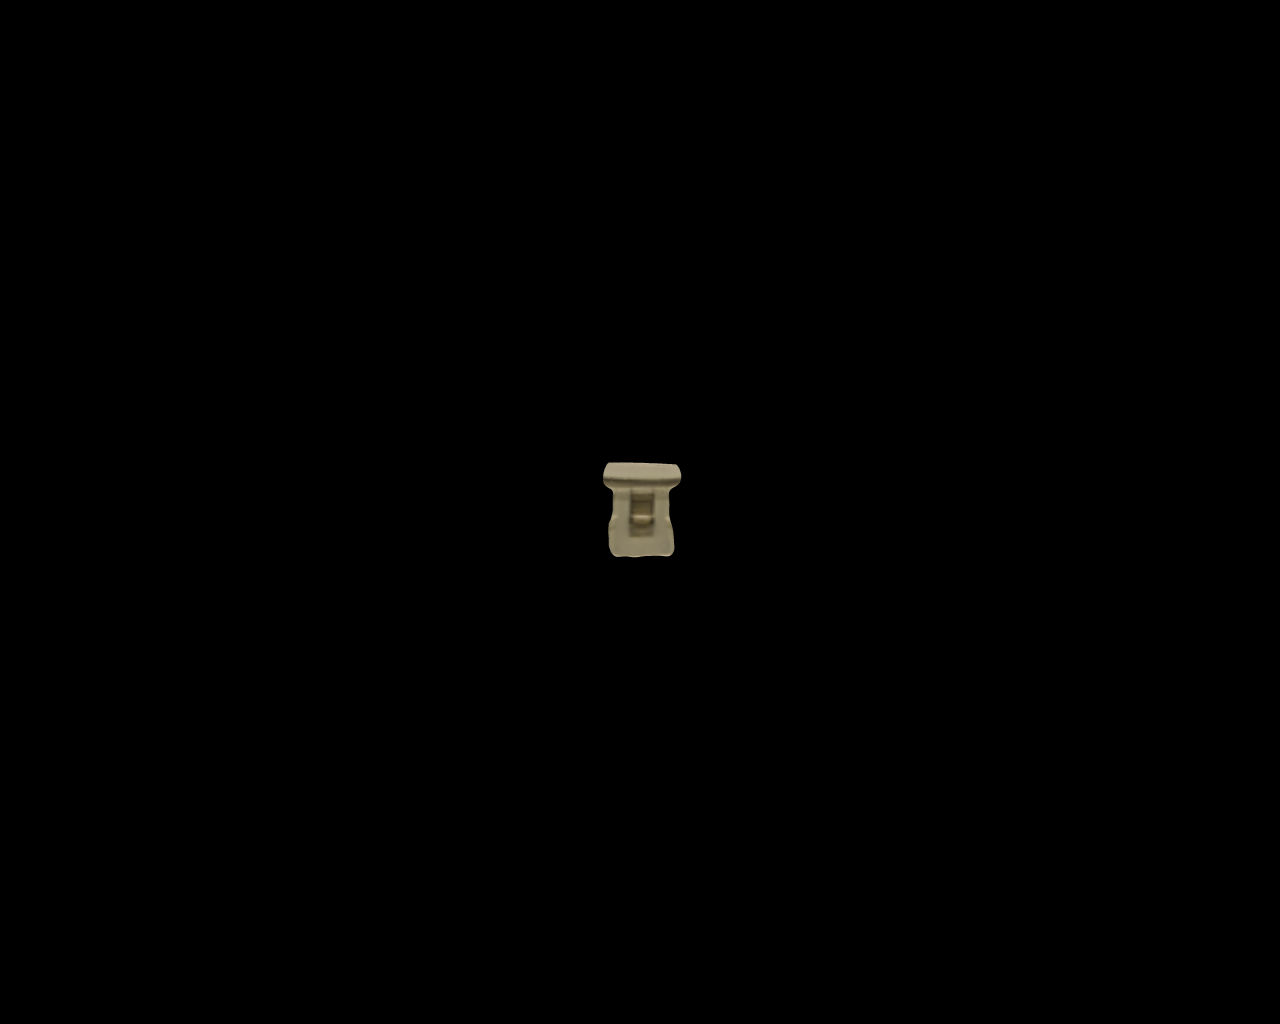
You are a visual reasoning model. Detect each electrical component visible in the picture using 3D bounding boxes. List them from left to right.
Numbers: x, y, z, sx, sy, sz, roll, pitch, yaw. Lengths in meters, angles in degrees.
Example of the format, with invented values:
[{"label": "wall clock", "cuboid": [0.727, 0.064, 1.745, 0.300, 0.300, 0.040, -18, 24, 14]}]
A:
[{"label": "electrical component", "cuboid": [0.001, -0.003, 0.650, 0.048, 0.055, 0.066, 0, 2, -4]}]
